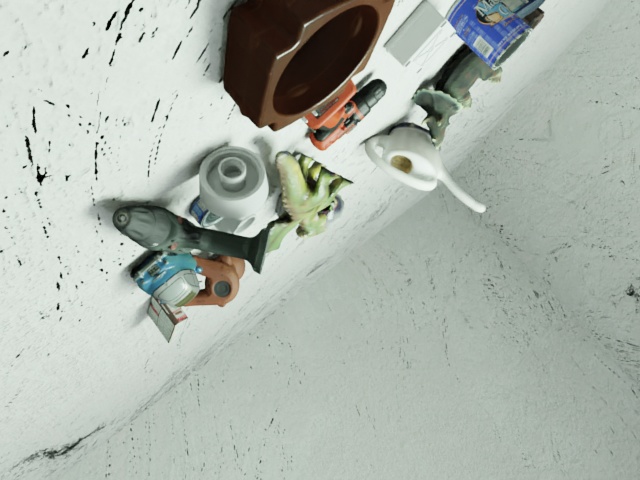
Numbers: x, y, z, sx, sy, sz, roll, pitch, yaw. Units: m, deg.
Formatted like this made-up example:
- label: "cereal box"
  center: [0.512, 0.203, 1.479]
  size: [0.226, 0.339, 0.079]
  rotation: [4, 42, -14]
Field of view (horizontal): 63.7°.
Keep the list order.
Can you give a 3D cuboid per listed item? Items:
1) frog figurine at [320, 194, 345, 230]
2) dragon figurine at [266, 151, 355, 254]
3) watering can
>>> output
- label: "frog figurine"
  center: [0.004, -0.070, 1.399]
  size: [0.139, 0.123, 0.156]
  rotation: [-58, 164, -21]
- label: "dragon figurine"
  center: [-0.059, -0.059, 1.055]
  size: [0.241, 0.123, 0.410]
  rotation: [-56, 161, 12]
- label: "watering can"
  center: [0.283, -0.200, 1.378]
  size: [0.230, 0.347, 0.101]
  rotation: [-70, -174, -47]
